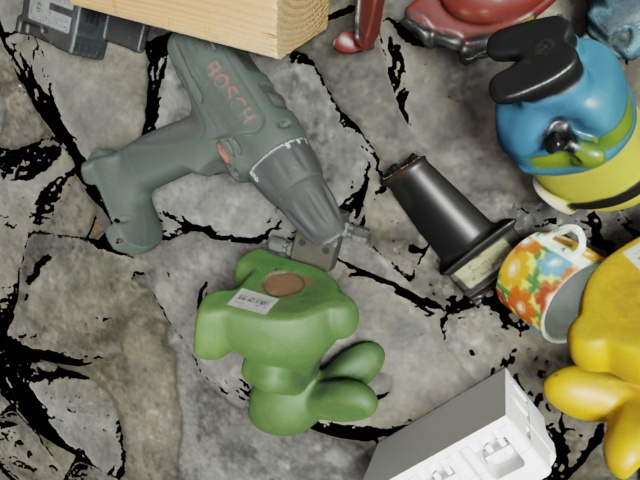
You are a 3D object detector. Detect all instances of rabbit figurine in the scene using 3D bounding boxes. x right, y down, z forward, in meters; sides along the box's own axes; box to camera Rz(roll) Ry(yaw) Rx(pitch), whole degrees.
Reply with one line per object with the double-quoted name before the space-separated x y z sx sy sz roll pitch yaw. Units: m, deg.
"rabbit figurine" -0.020 0.110 0.499 0.159 0.121 0.170 7 121 10
"rabbit figurine" 0.248 0.091 0.368 0.162 0.122 0.173 -41 127 5

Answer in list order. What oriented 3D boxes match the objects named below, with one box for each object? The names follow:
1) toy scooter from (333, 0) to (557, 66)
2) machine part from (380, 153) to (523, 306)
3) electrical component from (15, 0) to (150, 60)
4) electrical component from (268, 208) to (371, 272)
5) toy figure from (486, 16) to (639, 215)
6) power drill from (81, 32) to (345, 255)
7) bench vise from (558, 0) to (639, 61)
"toy scooter" 0.080 -0.189 0.409 0.184 0.075 0.135 31 109 14
"machine part" 0.110 -0.015 0.453 0.139 0.039 0.084 46 119 4
"electrical component" -0.231 -0.216 0.525 0.119 0.048 0.074 28 108 14
"electrical component" -0.001 -0.002 0.501 0.094 0.021 0.063 17 106 14
"toy figure" 0.170 -0.070 0.351 0.089 0.180 0.082 18 82 40
"power drill" -0.108 -0.061 0.490 0.207 0.086 0.232 -28 85 27
"bench vise" 0.281 -0.149 0.323 0.223 0.129 0.241 -43 78 19
